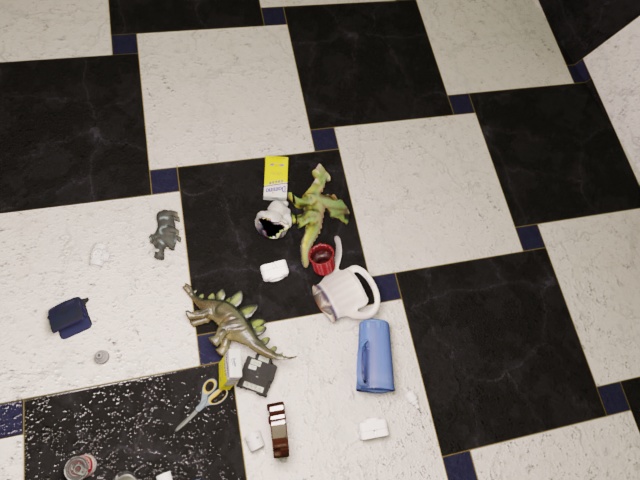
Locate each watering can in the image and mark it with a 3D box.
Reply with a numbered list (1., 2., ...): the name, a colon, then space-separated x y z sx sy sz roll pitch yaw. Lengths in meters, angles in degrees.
1. watering can: 0.071 0.156 1.892 0.225 0.101 0.354 -26 60 -13

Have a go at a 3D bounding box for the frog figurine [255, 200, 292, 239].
1. frog figurine: -0.174 -0.083 1.958 0.137 0.120 0.163 1 34 1

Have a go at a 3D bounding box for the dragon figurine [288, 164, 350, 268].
1. dragon figurine: 0.006 -0.100 1.981 0.243 0.120 0.416 -5 73 -19
